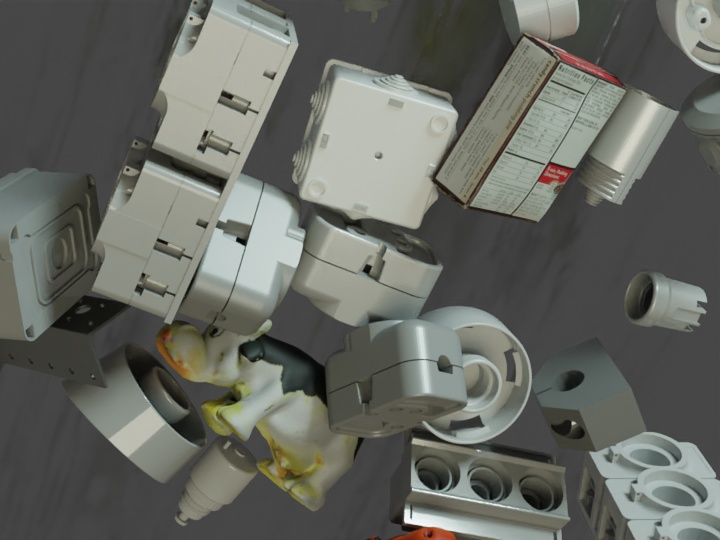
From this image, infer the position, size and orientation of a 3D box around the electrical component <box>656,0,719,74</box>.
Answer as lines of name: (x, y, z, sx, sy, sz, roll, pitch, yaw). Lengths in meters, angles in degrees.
electrical component: (0.240, -0.175, 0.681, 0.099, 0.064, 0.099, -2, 113, -5)

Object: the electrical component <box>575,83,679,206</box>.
electrical component: (0.175, -0.080, 0.725, 0.043, 0.043, 0.081, 22, 109, -15)

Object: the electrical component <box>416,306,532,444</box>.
electrical component: (0.073, 0.076, 0.783, 0.099, 0.064, 0.099, -3, 103, -14)

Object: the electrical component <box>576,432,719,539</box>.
electrical component: (0.225, 0.185, 0.785, 0.089, 0.150, 0.061, 1, 113, -7)

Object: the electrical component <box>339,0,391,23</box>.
electrical component: (0.004, -0.186, 0.657, 0.077, 0.043, 0.079, 23, 143, 9)

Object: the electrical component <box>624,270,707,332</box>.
electrical component: (0.221, 0.024, 0.778, 0.046, 0.040, 0.040, 13, 111, -18)

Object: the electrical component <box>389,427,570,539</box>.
electrical component: (0.087, 0.170, 0.807, 0.121, 0.078, 0.063, 13, 140, -11)

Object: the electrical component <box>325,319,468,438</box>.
electrical component: (0.022, 0.071, 0.719, 0.054, 0.059, 0.095, 16, 149, -39)

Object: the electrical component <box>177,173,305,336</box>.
electrical component: (-0.075, -0.009, 0.700, 0.059, 0.095, 0.054, 21, 151, -14)

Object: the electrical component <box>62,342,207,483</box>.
electrical component: (-0.154, 0.100, 0.739, 0.064, 0.099, 0.099, -37, 112, 3)

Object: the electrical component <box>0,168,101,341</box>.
electrical component: (-0.212, -0.012, 0.671, 0.057, 0.113, 0.078, 4, 114, 13)

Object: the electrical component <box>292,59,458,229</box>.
electrical component: (0.010, -0.081, 0.706, 0.100, 0.048, 0.099, 14, 110, -11)

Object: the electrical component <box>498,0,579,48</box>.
electrical component: (0.083, -0.201, 0.659, 0.074, 0.052, 0.138, -16, 114, 1)

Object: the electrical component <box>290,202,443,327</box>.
electrical component: (0.000, 0.000, 0.734, 0.095, 0.053, 0.059, 21, 109, -14)

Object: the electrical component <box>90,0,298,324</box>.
electrical component: (-0.106, -0.077, 0.662, 0.060, 0.105, 0.186, 22, 109, -15)

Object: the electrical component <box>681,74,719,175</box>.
electrical component: (0.257, -0.100, 0.707, 0.080, 0.080, 0.051, -29, 118, 6)

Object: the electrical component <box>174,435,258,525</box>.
electrical component: (-0.110, 0.158, 0.797, 0.040, 0.040, 0.078, 36, 104, -19)
